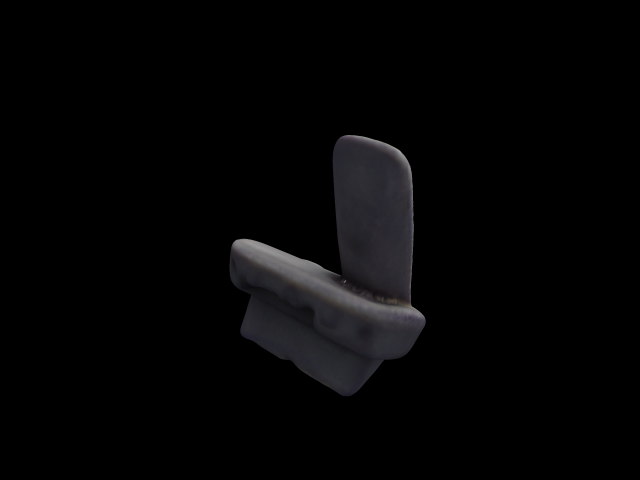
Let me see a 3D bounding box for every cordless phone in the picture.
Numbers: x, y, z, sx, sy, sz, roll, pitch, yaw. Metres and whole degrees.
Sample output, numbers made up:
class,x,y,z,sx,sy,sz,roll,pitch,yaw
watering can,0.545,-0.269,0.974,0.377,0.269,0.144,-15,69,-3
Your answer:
class,x,y,z,sx,sy,sz,roll,pitch,yaw
cordless phone,0.004,0.001,0.400,0.147,0.185,0.094,20,41,25
